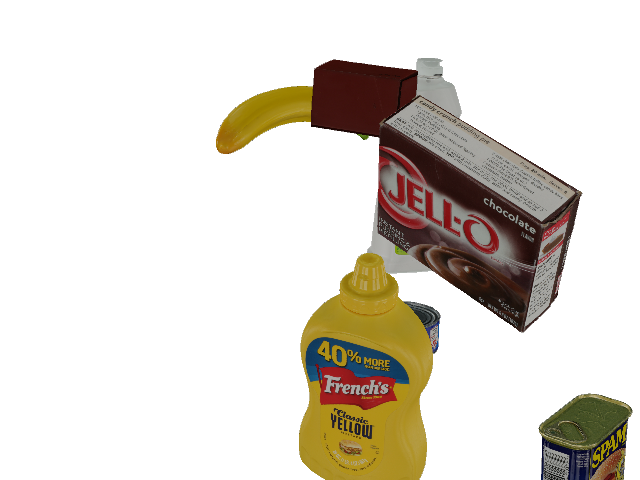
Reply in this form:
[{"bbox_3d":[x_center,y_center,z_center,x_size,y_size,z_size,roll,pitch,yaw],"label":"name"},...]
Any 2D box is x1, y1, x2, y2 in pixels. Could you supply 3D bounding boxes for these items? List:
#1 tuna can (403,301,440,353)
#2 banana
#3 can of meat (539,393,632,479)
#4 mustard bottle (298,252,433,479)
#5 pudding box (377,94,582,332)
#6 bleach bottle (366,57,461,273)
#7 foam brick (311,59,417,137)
[{"bbox_3d":[0.069,0.085,1.007,0.086,0.034,0.086,0,14,0],"label":"tuna can"},{"bbox_3d":[-0.035,-0.129,1.104,0.197,0.037,0.070,-11,51,-37],"label":"banana"},{"bbox_3d":[0.248,0.204,1.004,0.058,0.084,0.101,14,25,38],"label":"can of meat"},{"bbox_3d":[0.033,0.094,0.777,0.096,0.192,0.058,14,33,21],"label":"mustard bottle"},{"bbox_3d":[0.082,-0.015,0.587,0.114,0.090,0.039,34,59,27],"label":"pudding box"},{"bbox_3d":[0.113,-0.090,1.269,0.102,0.251,0.068,-3,19,-18],"label":"bleach bottle"},{"bbox_3d":[0.036,-0.119,0.894,0.078,0.051,0.053,11,20,19],"label":"foam brick"}]
